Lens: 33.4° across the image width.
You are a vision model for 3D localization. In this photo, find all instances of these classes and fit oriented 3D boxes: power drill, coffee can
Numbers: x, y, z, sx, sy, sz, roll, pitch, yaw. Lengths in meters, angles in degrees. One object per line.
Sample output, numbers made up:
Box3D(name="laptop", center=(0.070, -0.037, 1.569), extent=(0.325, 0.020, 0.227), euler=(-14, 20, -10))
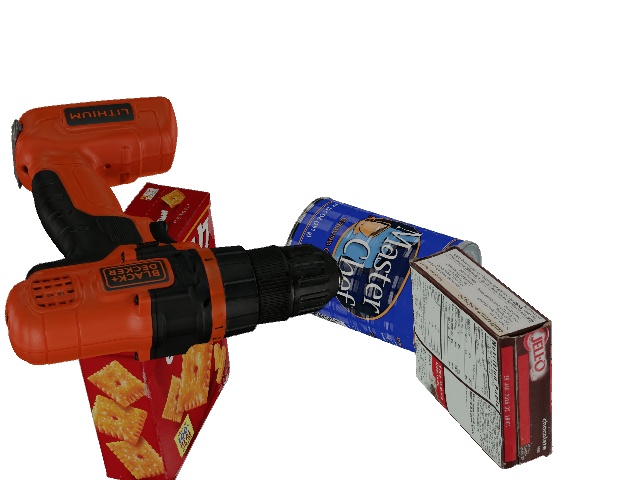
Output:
Box3D(name="power drill", center=(-0.098, -0.012, 0.625), extent=(0.184, 0.057, 0.188), euler=(-7, 41, -20))
Box3D(name="coffee can", center=(0.051, 0.031, 0.901), extent=(0.140, 0.103, 0.102), euler=(19, 8, 25))

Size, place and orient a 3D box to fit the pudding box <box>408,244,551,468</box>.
Box3D(name="pudding box", center=(0.094, 0.066, 0.633), extent=(0.039, 0.090, 0.114), euler=(-15, 27, -19))

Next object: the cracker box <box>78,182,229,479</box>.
Box3D(name="cracker box", center=(-0.142, 0.083, 0.938), extent=(0.072, 0.214, 0.164), euler=(8, 37, 14))
